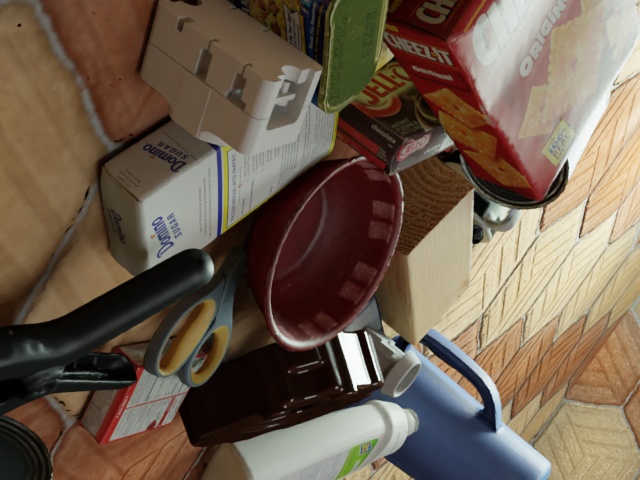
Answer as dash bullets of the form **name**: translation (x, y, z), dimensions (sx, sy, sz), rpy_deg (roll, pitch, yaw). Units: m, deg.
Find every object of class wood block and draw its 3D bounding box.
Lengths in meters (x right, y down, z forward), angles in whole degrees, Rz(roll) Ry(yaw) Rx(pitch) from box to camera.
- **wood block**: translation (0.081, 0.005, 0.997), dimensions (0.090, 0.090, 0.206), rpy_deg (-46, 157, -15)

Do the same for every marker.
- **marker**: translation (0.128, -0.008, 1.063), dimensions (0.020, 0.020, 0.121), rpy_deg (-47, -163, -12)

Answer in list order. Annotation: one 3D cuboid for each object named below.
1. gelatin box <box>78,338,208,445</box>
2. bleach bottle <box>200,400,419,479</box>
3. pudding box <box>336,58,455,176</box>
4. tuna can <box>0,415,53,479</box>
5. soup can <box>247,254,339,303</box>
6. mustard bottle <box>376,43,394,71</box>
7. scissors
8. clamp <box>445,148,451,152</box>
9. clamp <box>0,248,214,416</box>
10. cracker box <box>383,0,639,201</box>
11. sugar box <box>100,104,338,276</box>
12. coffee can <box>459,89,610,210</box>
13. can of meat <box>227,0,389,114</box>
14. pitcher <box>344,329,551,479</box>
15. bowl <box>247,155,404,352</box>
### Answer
- **gelatin box**: translation (-0.136, 0.114, 0.826), dimensions (0.089, 0.030, 0.073), rpy_deg (-5, 128, -60)
- **bleach bottle**: translation (0.002, 0.225, 1.120), dimensions (0.250, 0.068, 0.103), rpy_deg (-10, 141, -39)
- **pudding box**: translation (0.055, -0.099, 0.794), dimensions (0.113, 0.090, 0.039), rpy_deg (-26, 147, -48)
- **tuna can**: translation (-0.211, 0.147, 0.659), dimensions (0.085, 0.086, 0.034), rpy_deg (-19, 142, -52)
- **soup can**: translation (-0.003, 0.027, 0.900), dimensions (0.102, 0.069, 0.068), rpy_deg (-45, 156, -14)
- **mustard bottle**: translation (0.077, -0.197, 0.732), dimensions (0.191, 0.058, 0.096), rpy_deg (-40, 146, -26)
- **scissors**: translation (-0.063, 0.033, 0.823), dimensions (0.201, 0.016, 0.096), rpy_deg (-51, 150, -25)
- **clamp**: translation (0.138, -0.153, 0.932), dimensions (0.120, 0.039, 0.172), rpy_deg (-14, 134, -62)
- **clamp**: translation (-0.176, 0.080, 0.662), dimensions (0.209, 0.036, 0.165), rpy_deg (-20, 159, -32)
- **cracker box**: translation (0.138, -0.148, 0.725), dimensions (0.164, 0.072, 0.213), rpy_deg (-58, 146, -9)
- **sugar box**: translation (-0.062, -0.053, 0.700), dimensions (0.176, 0.048, 0.093), rpy_deg (-35, 153, -28)
- **coffee can**: translation (0.202, -0.109, 0.996), dimensions (0.140, 0.103, 0.103), rpy_deg (-53, 164, -42)
- **can of meat**: translation (-0.009, -0.135, 0.627), dimensions (0.057, 0.084, 0.102), rpy_deg (-39, 154, -29)
- **pitcher**: translation (0.148, 0.224, 1.247), dimensions (0.145, 0.243, 0.149), rpy_deg (-48, 163, -17)
- **bowl**: translation (-0.005, 0.001, 0.810), dimensions (0.161, 0.055, 0.162), rpy_deg (-35, 140, -37)
